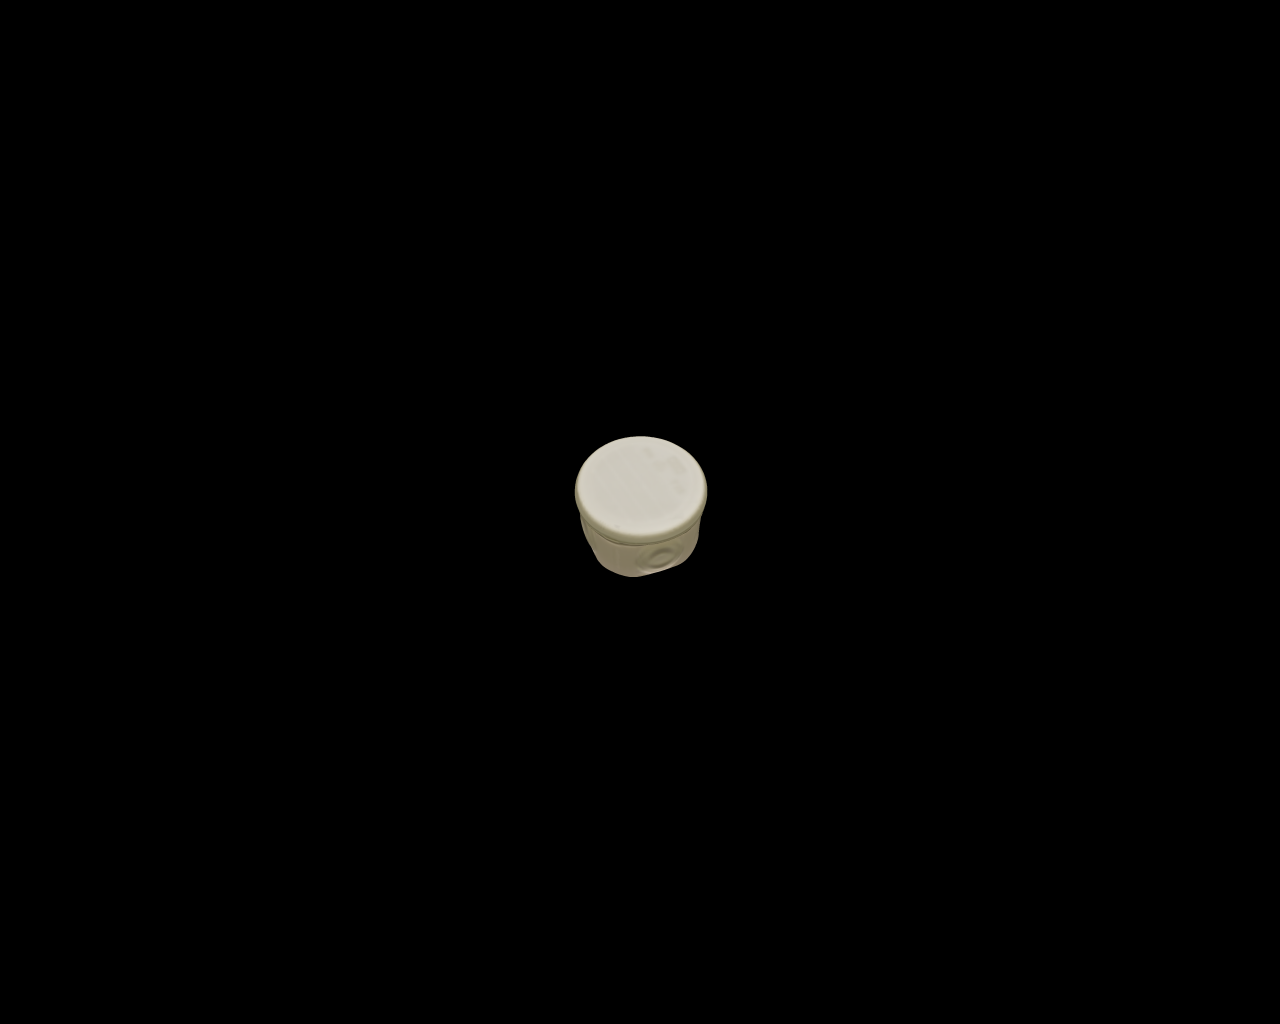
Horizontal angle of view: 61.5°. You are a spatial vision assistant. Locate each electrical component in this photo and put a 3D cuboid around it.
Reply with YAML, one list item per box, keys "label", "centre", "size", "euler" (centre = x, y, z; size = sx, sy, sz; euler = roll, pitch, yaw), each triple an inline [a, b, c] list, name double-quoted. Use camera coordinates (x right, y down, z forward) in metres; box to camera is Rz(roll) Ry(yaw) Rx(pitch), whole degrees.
- label: "electrical component"
  centre: [0.001, -0.003, 0.650]
  size: [0.080, 0.080, 0.050]
  euler: [0, -37, 0]
